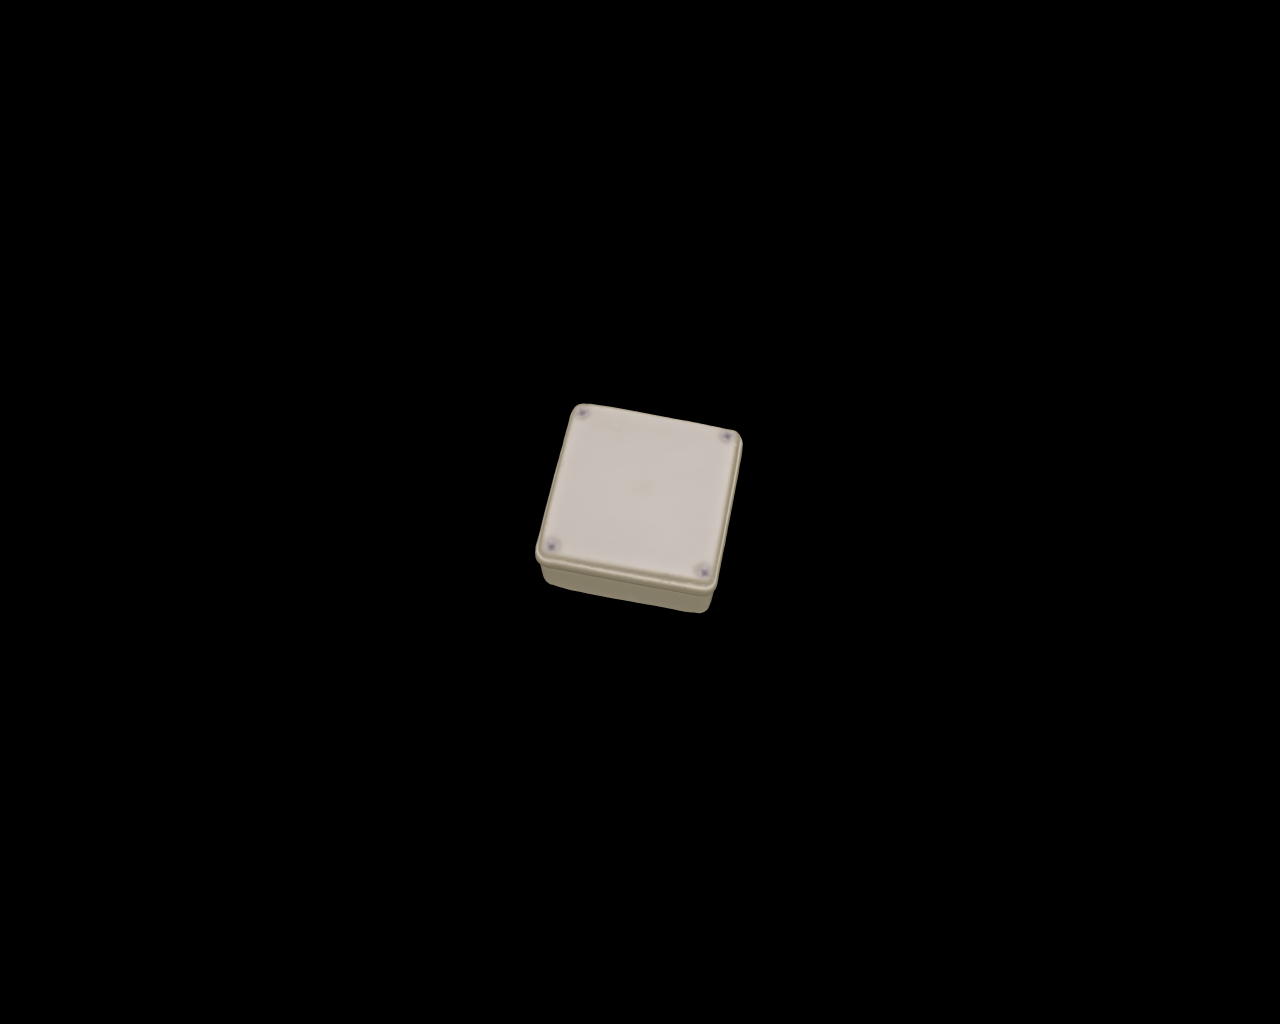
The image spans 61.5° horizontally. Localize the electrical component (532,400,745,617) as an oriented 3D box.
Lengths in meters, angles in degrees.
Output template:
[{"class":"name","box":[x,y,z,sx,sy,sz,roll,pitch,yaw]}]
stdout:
[{"class":"electrical component","box":[0.001,-0.003,0.650,0.109,0.109,0.056,11,-24,5]}]
